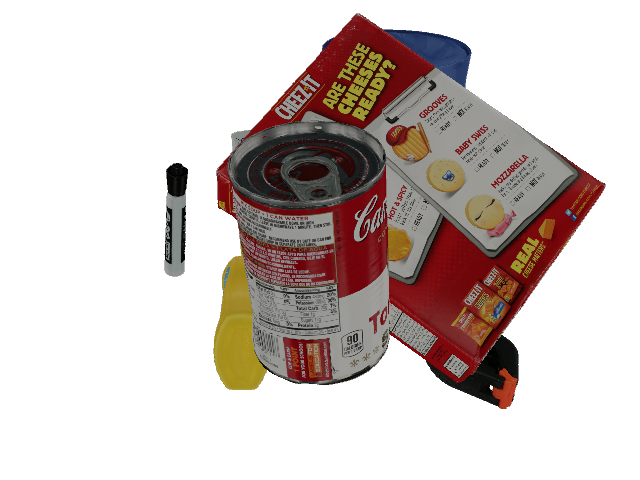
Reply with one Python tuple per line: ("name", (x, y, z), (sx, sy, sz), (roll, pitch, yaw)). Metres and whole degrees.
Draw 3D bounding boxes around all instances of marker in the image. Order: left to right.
("marker", (-0.129, -0.018, 0.956), (0.020, 0.121, 0.020), (5, 40, -4))

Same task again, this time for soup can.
("soup can", (-0.003, 0.007, 0.482), (0.068, 0.102, 0.068), (-3, 35, 2))

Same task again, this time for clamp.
("clamp", (0.123, 0.083, 0.930), (0.120, 0.039, 0.172), (-19, 39, -29))

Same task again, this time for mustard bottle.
("mustard bottle", (-0.082, 0.071, 1.159), (0.058, 0.096, 0.191), (-1, 28, -1))

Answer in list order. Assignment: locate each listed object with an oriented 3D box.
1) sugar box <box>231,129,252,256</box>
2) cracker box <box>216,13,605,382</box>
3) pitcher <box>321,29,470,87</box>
("sugar box", (-0.081, -0.041, 1.327), (0.048, 0.176, 0.093), (-10, 24, -9))
("cracker box", (0.060, -0.030, 0.740), (0.214, 0.164, 0.072), (36, -21, 9))
("pitcher", (0.070, -0.074, 1.014), (0.149, 0.243, 0.145), (-16, 31, -30))
